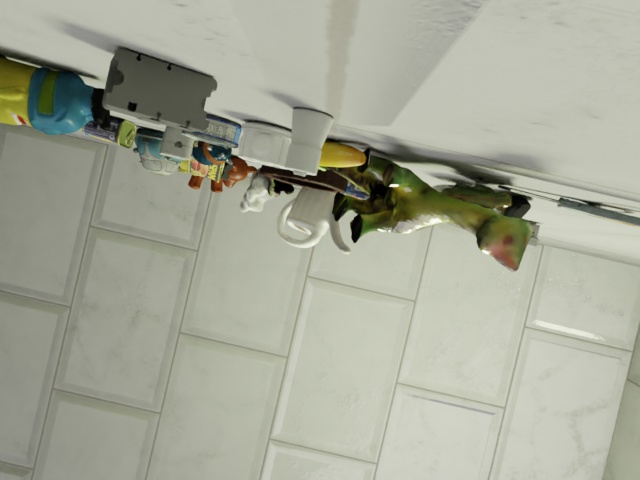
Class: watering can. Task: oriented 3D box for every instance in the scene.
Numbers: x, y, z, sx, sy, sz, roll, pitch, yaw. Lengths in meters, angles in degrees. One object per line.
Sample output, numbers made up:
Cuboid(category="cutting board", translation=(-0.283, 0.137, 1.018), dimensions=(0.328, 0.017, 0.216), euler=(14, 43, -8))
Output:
Cuboid(category="watering can", translation=(0.004, -0.074, 1.461), dimensions=(0.349, 0.226, 0.103), euler=(15, -16, 49))

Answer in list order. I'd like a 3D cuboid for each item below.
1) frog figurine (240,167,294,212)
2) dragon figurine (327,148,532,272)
Cuboid(category="frog figurine", translation=(-0.180, -0.153, 1.552), dimensions=(0.158, 0.121, 0.140), euler=(-17, 19, 33))
Cuboid(category="dragon figurine", translation=(0.154, -0.063, 0.748), dimensions=(0.242, 0.120, 0.417), euler=(6, 21, -14))
